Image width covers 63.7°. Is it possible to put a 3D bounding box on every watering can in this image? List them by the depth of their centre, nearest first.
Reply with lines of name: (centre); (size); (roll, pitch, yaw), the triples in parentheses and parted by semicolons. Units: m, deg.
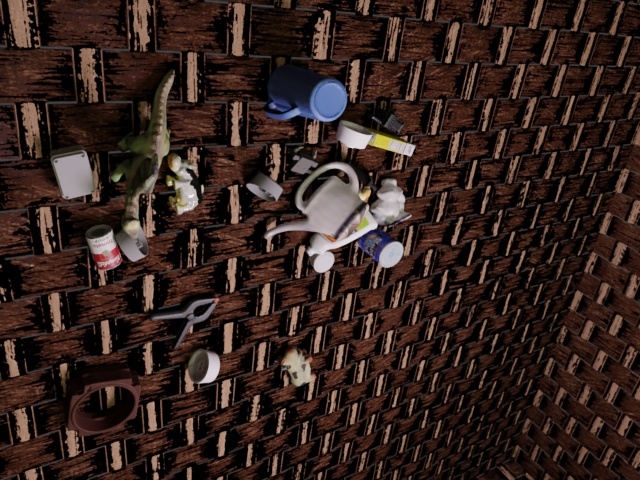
watering can: (0.005, -0.081, 1.612); (0.348, 0.225, 0.103); (-48, 172, -2)

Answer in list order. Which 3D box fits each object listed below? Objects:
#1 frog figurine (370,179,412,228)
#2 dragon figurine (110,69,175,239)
frog figurine: (0.236, -0.132, 1.813); (0.138, 0.122, 0.159); (-22, 91, -11)
dragon figurine: (-0.405, -0.196, 1.231); (0.122, 0.247, 0.405); (12, 111, -33)
